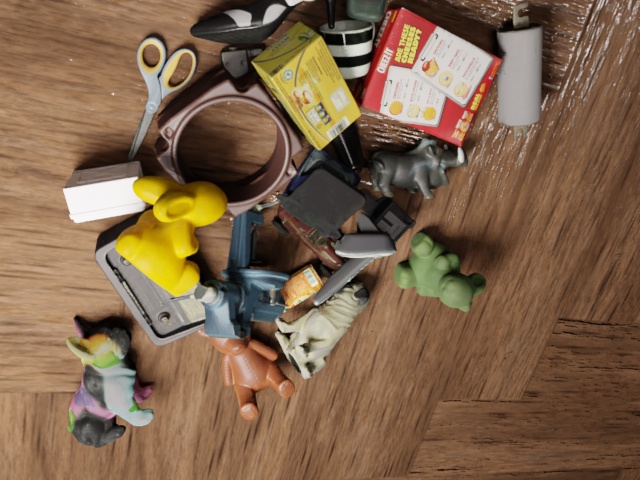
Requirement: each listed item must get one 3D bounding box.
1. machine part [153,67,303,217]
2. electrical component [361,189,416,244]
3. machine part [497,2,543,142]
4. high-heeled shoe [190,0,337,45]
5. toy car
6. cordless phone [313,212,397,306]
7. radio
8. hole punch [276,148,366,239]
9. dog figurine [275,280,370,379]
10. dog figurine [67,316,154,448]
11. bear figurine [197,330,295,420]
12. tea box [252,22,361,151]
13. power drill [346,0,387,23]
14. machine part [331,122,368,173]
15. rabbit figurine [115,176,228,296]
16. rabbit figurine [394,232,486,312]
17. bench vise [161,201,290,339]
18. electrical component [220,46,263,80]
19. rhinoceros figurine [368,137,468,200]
[{"bbox_3d":[-0.145,-0.152,0.861,0.201,0.087,0.200,-35,124,4],"label":"machine part"},{"bbox_3d":[0.118,-0.048,1.028,0.075,0.048,0.119,-45,120,6],"label":"electrical component"},{"bbox_3d":[0.360,-0.296,0.970,0.079,0.079,0.242,-16,119,-10],"label":"machine part"},{"bbox_3d":[-0.077,-0.379,0.806,0.249,0.086,0.145,-6,93,-4],"label":"high-heeled shoe"},{"bbox_3d":[-0.002,-0.003,1.009,0.089,0.053,0.202,-43,118,1],"label":"toy car"},{"bbox_3d":[0.046,0.047,0.946,0.184,0.146,0.089,-45,83,3],"label":"cordless phone"},{"bbox_3d":[-0.283,0.067,0.939,0.131,0.073,0.229,-26,118,-6],"label":"radio"},{"bbox_3d":[0.006,-0.084,0.925,0.142,0.092,0.116,31,122,-26],"label":"hole punch"},{"bbox_3d":[0.020,0.178,1.083,0.190,0.121,0.172,-29,156,-23],"label":"dog figurine"},{"bbox_3d":[-0.406,0.248,0.971,0.192,0.109,0.219,-27,115,-1],"label":"dog figurine"},{"bbox_3d":[-0.144,0.222,1.027,0.120,0.132,0.195,-27,125,-12],"label":"bear figurine"},{"bbox_3d":[-0.016,-0.231,0.825,0.098,0.068,0.169,-40,140,-2],"label":"tea box"},{"bbox_3d":[0.079,-0.431,0.748,0.086,0.207,0.231,8,109,-5],"label":"power drill"},{"bbox_3d":[0.043,-0.180,0.948,0.084,0.039,0.138,-34,117,-9],"label":"machine part"},{"bbox_3d":[-0.219,-0.029,0.801,0.173,0.122,0.162,-43,145,-12],"label":"rabbit figurine"},{"bbox_3d":[0.246,0.087,1.059,0.159,0.170,0.121,28,104,-26],"label":"rabbit figurine"},{"bbox_3d":[-0.133,0.047,0.919,0.223,0.129,0.240,16,73,-49],"label":"bench vise"},{"bbox_3d":[-0.135,-0.275,0.857,0.094,0.021,0.063,-12,117,-11],"label":"electrical component"},{"bbox_3d":[0.181,-0.134,0.998,0.190,0.073,0.112,-6,105,-13],"label":"rhinoceros figurine"}]
